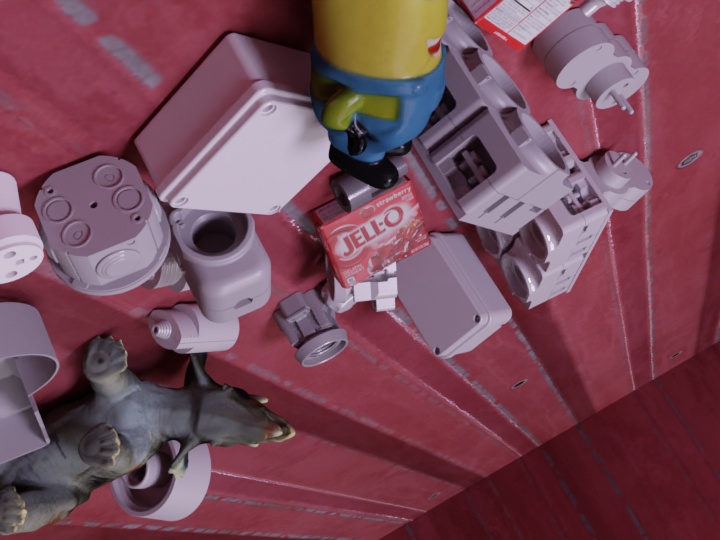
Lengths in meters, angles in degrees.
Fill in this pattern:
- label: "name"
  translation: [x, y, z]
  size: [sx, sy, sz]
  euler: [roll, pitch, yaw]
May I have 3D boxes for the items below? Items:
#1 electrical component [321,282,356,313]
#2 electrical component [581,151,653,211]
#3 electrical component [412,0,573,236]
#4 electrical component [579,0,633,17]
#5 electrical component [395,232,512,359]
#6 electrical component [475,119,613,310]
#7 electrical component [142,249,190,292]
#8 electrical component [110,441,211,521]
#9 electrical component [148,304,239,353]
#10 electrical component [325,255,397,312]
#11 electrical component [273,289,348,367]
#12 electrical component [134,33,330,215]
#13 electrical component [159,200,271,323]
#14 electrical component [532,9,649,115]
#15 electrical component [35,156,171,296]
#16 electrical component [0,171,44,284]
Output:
- label: "electrical component"
  translation: [-0.007, 0.013, 1.053]
  size: [0.061, 0.035, 0.035]
  euler: [-40, 157, 20]
- label: "electrical component"
  translation: [0.258, -0.098, 1.115]
  size: [0.138, 0.052, 0.073]
  euler: [-11, 153, -40]
- label: "electrical component"
  translation: [0.071, -0.105, 0.712]
  size: [0.062, 0.150, 0.089]
  euler: [-37, 158, 22]
- label: "electrical component"
  translation: [0.188, -0.210, 0.788]
  size: [0.061, 0.035, 0.035]
  euler: [-39, 158, 28]
- label: "electrical component"
  translation: [0.089, 0.025, 1.095]
  size: [0.078, 0.113, 0.057]
  euler: [-43, 159, 31]
- label: "electrical component"
  translation: [0.170, -0.046, 1.047]
  size: [0.060, 0.105, 0.186]
  euler: [-25, 159, -12]
- label: "electrical component"
  translation: [-0.135, -0.006, 0.826]
  size: [0.081, 0.043, 0.043]
  euler: [-13, 154, -37]
- label: "electrical component"
  translation: [-0.219, 0.211, 1.142]
  size: [0.108, 0.108, 0.060]
  euler: [-38, 152, 21]
- label: "electrical component"
  translation: [-0.149, 0.051, 0.941]
  size: [0.043, 0.043, 0.081]
  euler: [-41, 156, 29]
- label: "electrical component"
  translation: [0.000, 0.000, 0.986]
  size: [0.057, 0.078, 0.058]
  euler: [-6, -164, -9]
- label: "electrical component"
  translation: [-0.047, 0.060, 1.076]
  size: [0.058, 0.057, 0.078]
  euler: [-32, 160, 6]
- label: "electrical component"
  translation: [-0.069, -0.090, 0.696]
  size: [0.109, 0.056, 0.109]
  euler: [-41, 157, 29]
- label: "electrical component"
  translation: [-0.103, -0.019, 0.764]
  size: [0.054, 0.095, 0.059]
  euler: [-24, 159, -15]
- label: "electrical component"
  translation: [0.197, -0.156, 0.869]
  size: [0.052, 0.073, 0.138]
  euler: [-39, 158, 24]
- label: "electrical component"
  translation: [-0.164, -0.029, 0.685]
  size: [0.080, 0.080, 0.051]
  euler: [-25, 154, -12]
- label: "electrical component"
  translation: [-0.221, -0.025, 0.650]
  size: [0.045, 0.055, 0.045]
  euler: [-26, 159, -10]
